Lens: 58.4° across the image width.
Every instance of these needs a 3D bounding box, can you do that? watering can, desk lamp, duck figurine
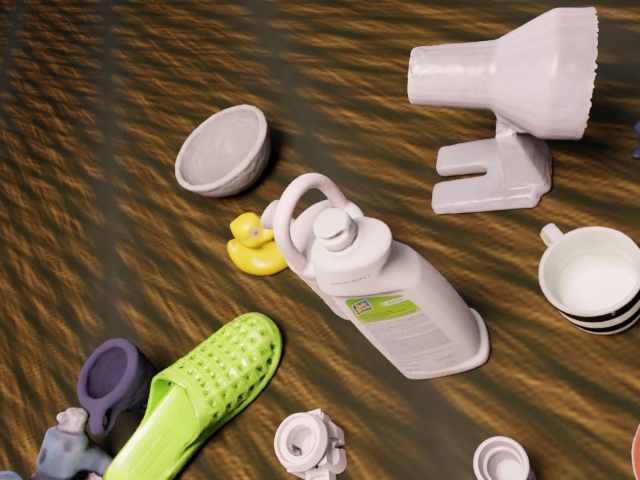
[{"bbox_3d":[0.005,0.004,0.631,0.172,0.195,0.101,-1,58,32],"label":"watering can"},{"bbox_3d":[0.188,-0.126,0.596,0.202,0.214,0.118,-5,56,29],"label":"desk lamp"},{"bbox_3d":[-0.087,-0.002,0.767,0.104,0.086,0.077,-9,54,27],"label":"duck figurine"}]

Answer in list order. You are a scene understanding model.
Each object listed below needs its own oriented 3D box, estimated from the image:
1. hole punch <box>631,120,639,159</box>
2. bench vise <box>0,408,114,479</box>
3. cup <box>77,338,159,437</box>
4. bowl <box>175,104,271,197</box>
[{"bbox_3d":[0.367,-0.103,0.552,0.108,0.091,0.101,-21,50,18],"label":"hole punch"},{"bbox_3d":[-0.355,0.280,0.639,0.121,0.220,0.207,-6,56,29],"label":"bench vise"},{"bbox_3d":[-0.239,0.193,0.716,0.091,0.095,0.117,-16,51,22],"label":"cup"},{"bbox_3d":[-0.138,-0.126,0.896,0.167,0.075,0.167,-16,51,22],"label":"bowl"}]
